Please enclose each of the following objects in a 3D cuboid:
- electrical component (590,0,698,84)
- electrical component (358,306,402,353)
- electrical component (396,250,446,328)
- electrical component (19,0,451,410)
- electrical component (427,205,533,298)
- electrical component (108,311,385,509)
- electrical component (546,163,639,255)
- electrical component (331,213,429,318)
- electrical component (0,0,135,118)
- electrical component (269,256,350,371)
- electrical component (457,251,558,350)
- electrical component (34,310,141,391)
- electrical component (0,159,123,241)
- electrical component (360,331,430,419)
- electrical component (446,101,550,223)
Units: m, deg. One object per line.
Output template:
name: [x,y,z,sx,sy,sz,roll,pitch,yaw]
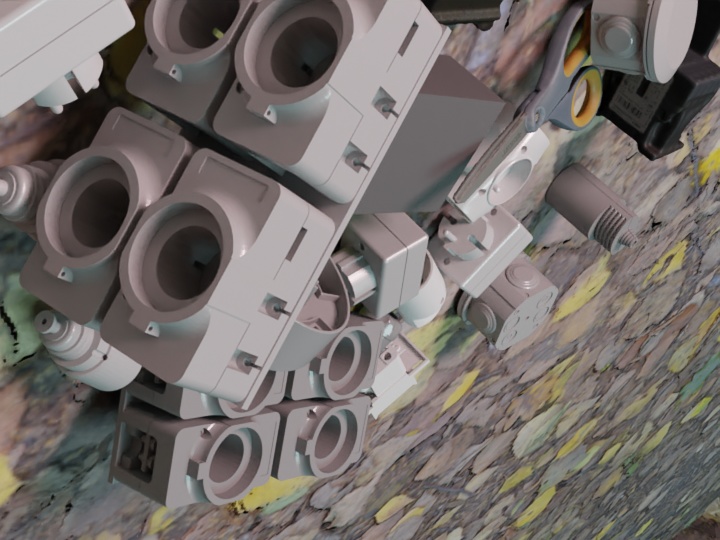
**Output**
electrical component: [0.190,-0.168,0.717,0.080,0.051,0.080,-34,132,-49]
electrical component: [0.001,0.053,0.819,0.061,0.035,0.035,-46,153,9]
electrical component: [0.042,0.014,0.807,0.043,0.043,0.081,-42,153,-4]
electrical component: [-0.058,-0.050,0.464,0.186,0.105,0.060,-62,149,-2]
electrical component: [0.082,-0.025,0.804,0.065,0.047,0.077,-47,153,6]
electrical component: [-0.064,0.082,0.697,0.186,0.060,0.105,-1,104,-53]
electrical component: [0.198,-0.047,0.893,0.043,0.081,0.043,-33,151,-21]
electrical component: [0.000,0.000,0.727,0.077,0.047,0.065,-30,150,-25]
electrical component: [-0.127,-0.091,0.427,0.066,0.047,0.076,-38,152,-11]
electrical component: [-0.051,0.007,0.618,0.099,0.099,0.064,-4,139,-51]
electrical component: [0.128,0.026,0.933,0.080,0.051,0.080,-33,151,-21]
electrical component: [-0.150,0.039,0.587,0.040,0.040,0.078,-44,153,0]
electrical component: [-0.143,-0.032,0.497,0.040,0.040,0.078,-51,152,13]
electrical component: [0.010,0.080,0.860,0.081,0.042,0.063,-40,151,-9]
electrical component: [0.084,-0.080,0.732,0.077,0.044,0.079,-46,153,3]
